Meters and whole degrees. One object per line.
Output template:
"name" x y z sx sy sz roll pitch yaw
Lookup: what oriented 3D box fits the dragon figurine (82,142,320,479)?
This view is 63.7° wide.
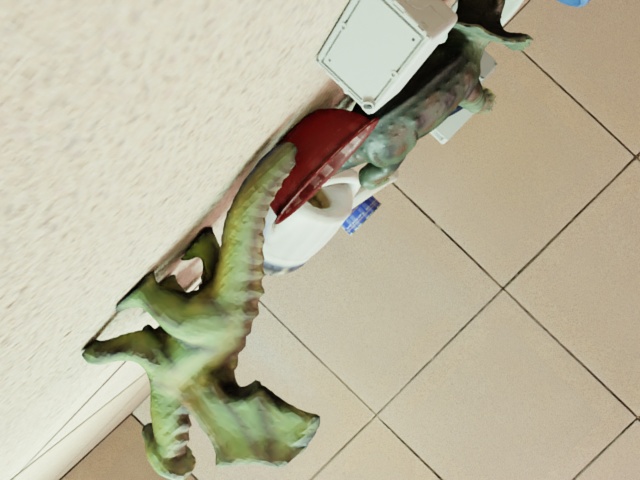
"dragon figurine" -0.092 0.118 0.539 0.404 0.243 0.123 -44 174 25

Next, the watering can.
"watering can" 0.003 -0.046 0.909 0.350 0.105 0.220 -14 152 -52
